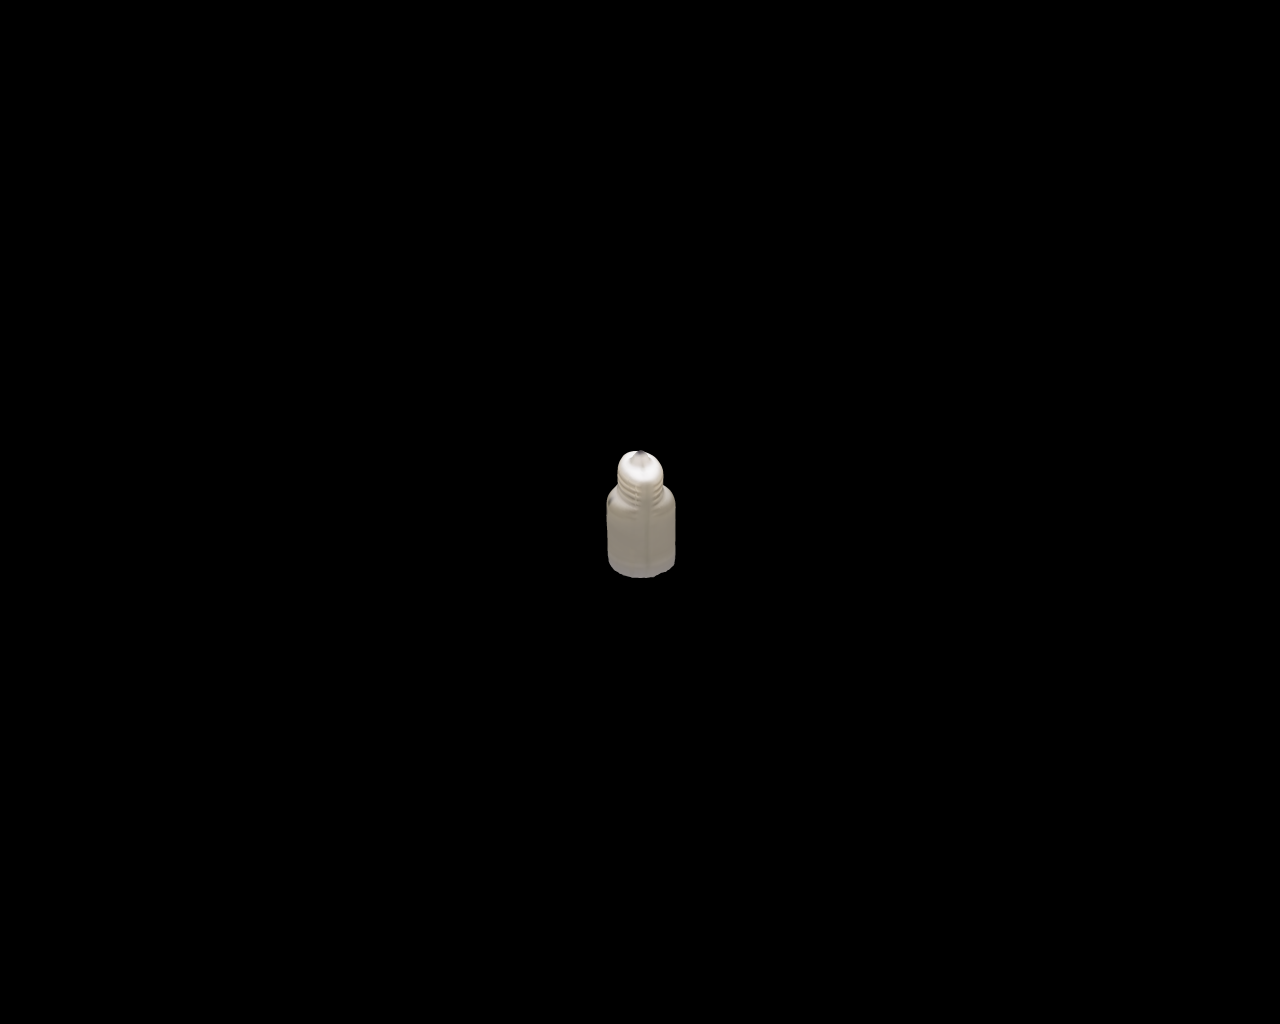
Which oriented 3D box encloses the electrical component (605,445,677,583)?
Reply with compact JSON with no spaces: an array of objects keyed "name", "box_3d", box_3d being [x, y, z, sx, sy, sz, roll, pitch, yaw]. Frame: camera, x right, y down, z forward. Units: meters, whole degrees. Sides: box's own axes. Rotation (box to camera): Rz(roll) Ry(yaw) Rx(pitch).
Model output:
[{"name":"electrical component","box_3d":[0.001,-0.003,0.650,0.043,0.080,0.043,0,31,0]}]
